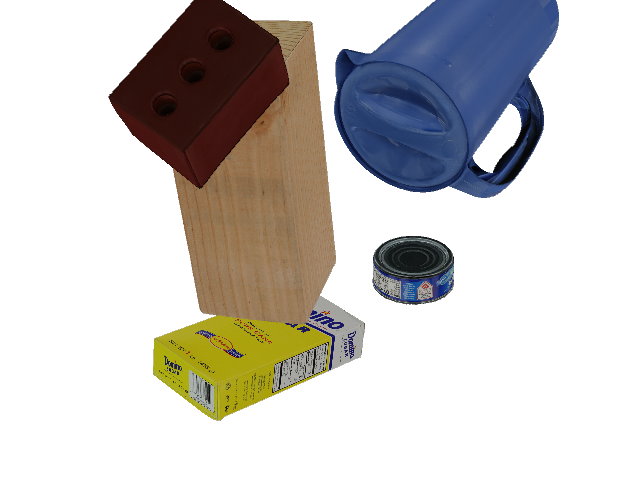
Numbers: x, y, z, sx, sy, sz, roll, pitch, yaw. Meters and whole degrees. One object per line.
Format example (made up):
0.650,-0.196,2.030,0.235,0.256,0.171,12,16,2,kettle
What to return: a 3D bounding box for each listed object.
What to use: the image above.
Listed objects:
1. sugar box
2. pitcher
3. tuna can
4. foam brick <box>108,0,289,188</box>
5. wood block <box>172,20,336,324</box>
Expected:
-0.053,0.097,0.966,0.175,0.048,0.093,-22,37,-39,sugar box
0.135,-0.155,0.990,0.145,0.149,0.242,10,42,35,pitcher
0.097,0.030,1.118,0.086,0.034,0.086,-2,31,1,tuna can
-0.061,-0.078,0.554,0.053,0.078,0.051,36,-10,14,foam brick
-0.050,-0.049,0.791,0.090,0.206,0.090,5,35,17,wood block
